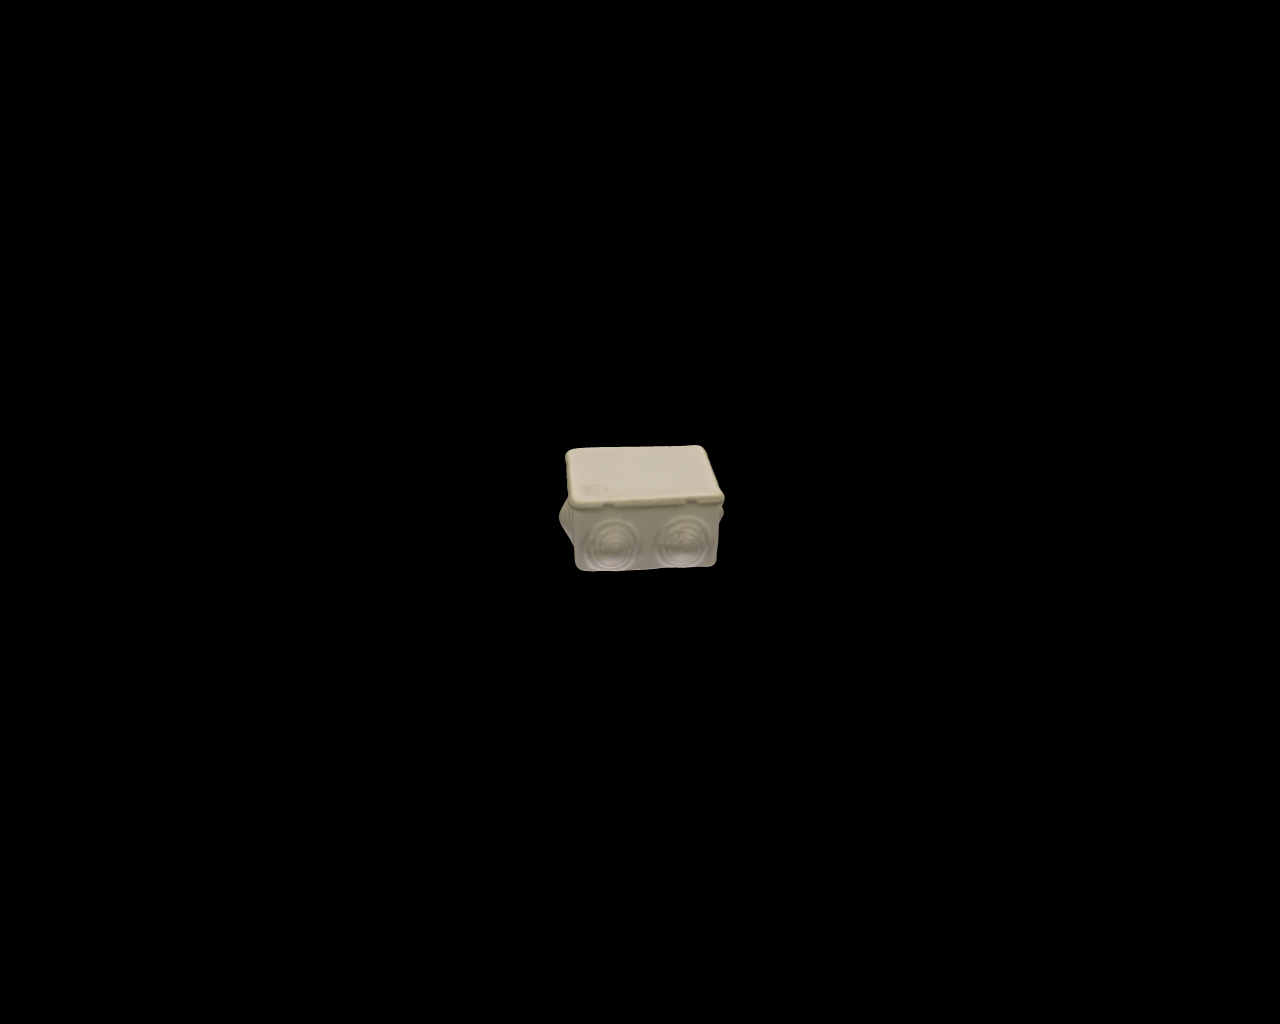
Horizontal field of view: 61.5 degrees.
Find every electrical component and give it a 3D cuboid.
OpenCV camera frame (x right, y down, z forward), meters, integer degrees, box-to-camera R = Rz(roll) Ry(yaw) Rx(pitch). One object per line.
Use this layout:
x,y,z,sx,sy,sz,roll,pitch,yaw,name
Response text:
0.001,-0.003,0.650,0.100,0.048,0.100,-2,24,-5,electrical component
